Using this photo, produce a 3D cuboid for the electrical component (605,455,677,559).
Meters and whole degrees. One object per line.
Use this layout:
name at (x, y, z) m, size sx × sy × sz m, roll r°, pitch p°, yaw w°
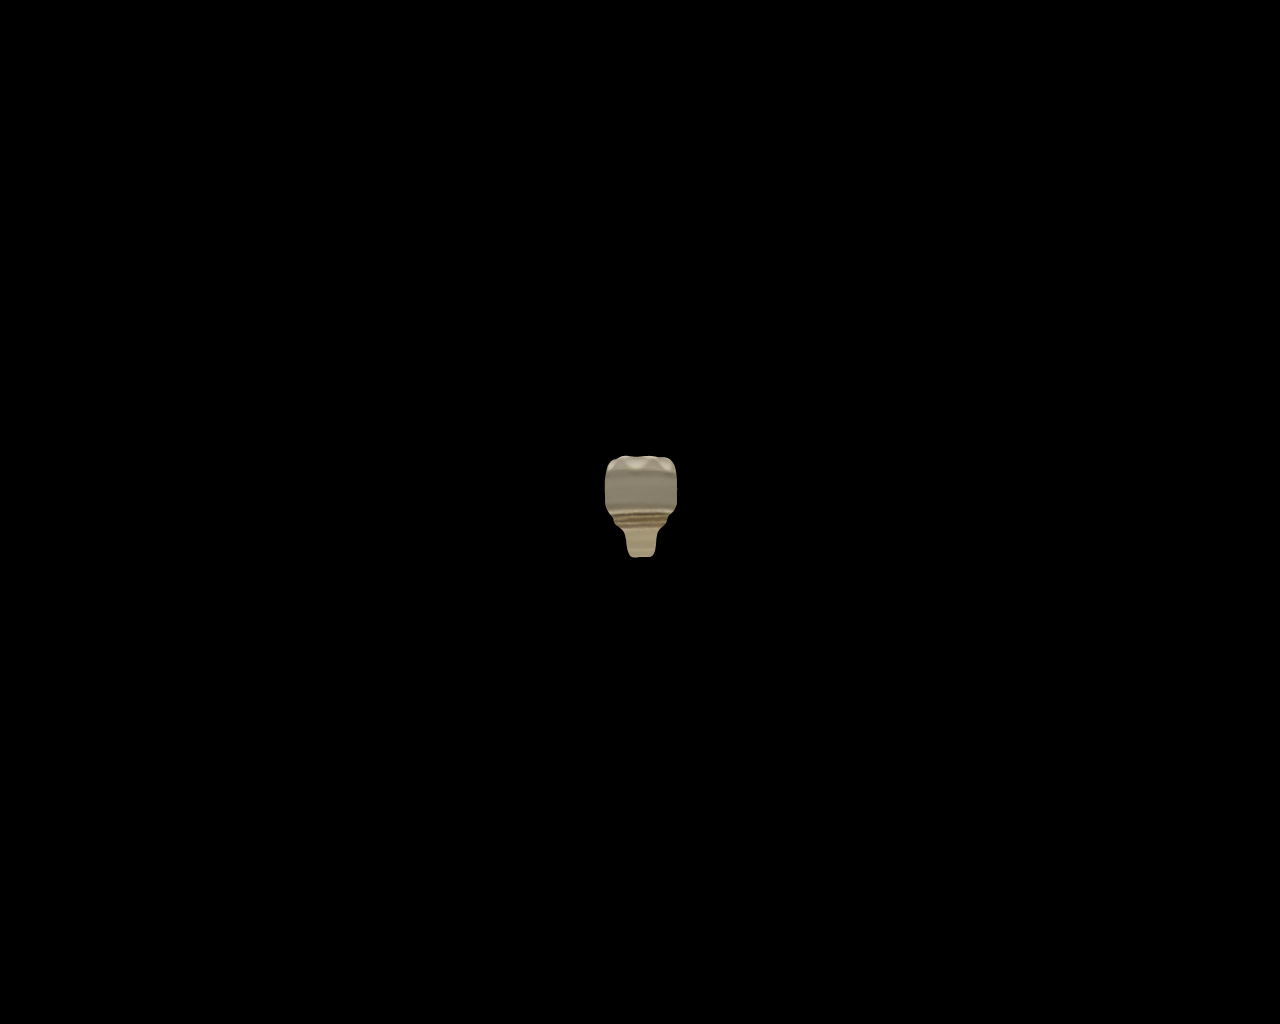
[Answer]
electrical component at (0.001, -0.003, 0.650) m, size 0.043 × 0.062 × 0.043 m, roll 0°, pitch -2°, yaw 0°
